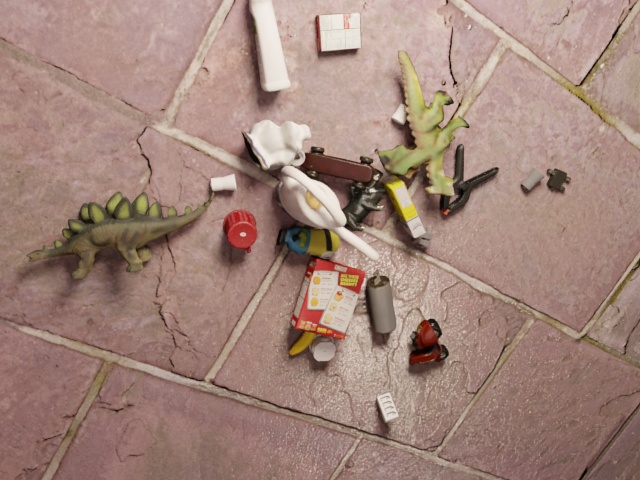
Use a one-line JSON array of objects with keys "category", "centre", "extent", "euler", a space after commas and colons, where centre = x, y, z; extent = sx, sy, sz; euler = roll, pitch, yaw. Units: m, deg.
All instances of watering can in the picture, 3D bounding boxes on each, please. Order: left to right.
[{"category": "watering can", "centre": [0.004, -0.069, 1.373], "extent": [0.343, 0.105, 0.225], "euler": [47, -13, -25]}]

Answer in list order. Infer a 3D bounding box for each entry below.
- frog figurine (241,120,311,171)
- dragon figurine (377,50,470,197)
[{"category": "frog figurine", "centre": [-0.107, -0.256, 1.334], "extent": [0.160, 0.139, 0.120], "euler": [-31, -18, -15]}, {"category": "dragon figurine", "centre": [0.258, -0.279, 1.393], "extent": [0.405, 0.244, 0.123], "euler": [45, -7, -23]}]
